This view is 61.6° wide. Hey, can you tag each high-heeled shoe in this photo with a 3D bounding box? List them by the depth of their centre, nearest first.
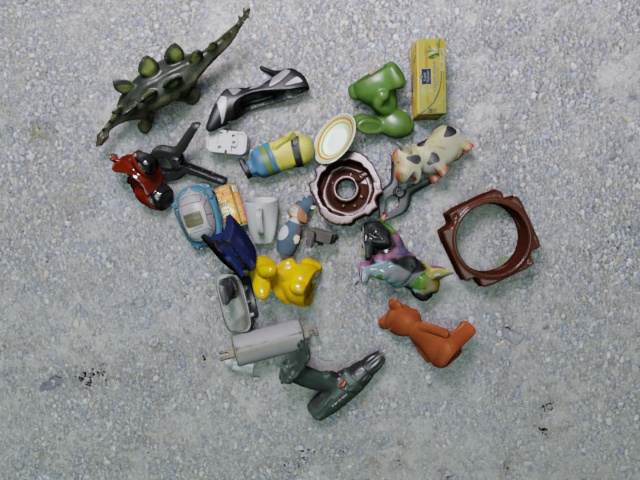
[{"bbox_3d":[-0.143,-0.316,1.260,0.145,0.086,0.249,33,75,18],"label":"high-heeled shoe"}]

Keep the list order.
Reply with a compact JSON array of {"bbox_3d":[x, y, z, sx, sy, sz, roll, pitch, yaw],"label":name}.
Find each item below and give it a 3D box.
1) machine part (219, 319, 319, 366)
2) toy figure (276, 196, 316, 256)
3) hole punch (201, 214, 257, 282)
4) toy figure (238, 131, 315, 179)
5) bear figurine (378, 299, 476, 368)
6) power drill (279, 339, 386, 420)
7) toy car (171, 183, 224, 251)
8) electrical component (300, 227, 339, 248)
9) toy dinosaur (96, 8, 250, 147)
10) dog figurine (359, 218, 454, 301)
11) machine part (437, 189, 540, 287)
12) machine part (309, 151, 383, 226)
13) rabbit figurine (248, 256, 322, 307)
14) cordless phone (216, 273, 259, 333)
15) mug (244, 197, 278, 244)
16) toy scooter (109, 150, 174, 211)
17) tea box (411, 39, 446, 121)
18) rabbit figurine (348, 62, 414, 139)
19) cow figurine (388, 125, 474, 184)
[{"bbox_3d":[-0.124,0.247,1.299,0.243,0.079,0.079,-14,93,-9],"label":"machine part"},{"bbox_3d":[-0.058,-0.037,1.298,0.064,0.057,0.154,24,96,25],"label":"toy figure"},{"bbox_3d":[-0.198,0.015,1.242,0.092,0.116,0.142,-39,126,-13],"label":"hole punch"},{"bbox_3d":[-0.100,-0.197,1.283,0.180,0.082,0.089,-26,104,-2],"label":"toy figure"},{"bbox_3d":[0.250,0.215,1.297,0.196,0.132,0.120,38,132,27],"label":"bear figurine"},{"bbox_3d":[0.020,0.317,1.290,0.207,0.086,0.232,33,103,-33],"label":"power drill"},{"bbox_3d":[-0.296,-0.055,1.286,0.109,0.103,0.161,-15,91,3],"label":"toy car"},{"bbox_3d":[-0.002,-0.004,1.286,0.078,0.102,0.045,18,98,10],"label":"electrical component"},{"bbox_3d":[-0.339,-0.362,1.220,0.471,0.198,0.105,-38,95,5],"label":"toy dinosaur"},{"bbox_3d":[0.204,0.047,1.280,0.219,0.108,0.191,3,91,-3],"label":"dog figurine"},{"bbox_3d":[0.400,-0.005,1.279,0.201,0.087,0.201,-25,93,4],"label":"machine part"},{"bbox_3d":[0.064,-0.121,1.282,0.179,0.056,0.179,-1,86,11],"label":"machine part"},{"bbox_3d":[-0.101,0.094,1.280,0.173,0.162,0.121,24,107,17],"label":"rabbit figurine"},{"bbox_3d":[-0.202,0.153,1.256,0.089,0.184,0.146,-12,93,-2],"label":"cordless phone"},{"bbox_3d":[-0.136,-0.042,1.285,0.081,0.110,0.107,-5,108,-5],"label":"mug"},{"bbox_3d":[-0.427,-0.148,1.268,0.135,0.183,0.075,19,56,17],"label":"toy scooter"},{"bbox_3d":[0.252,-0.370,1.253,0.068,0.098,0.169,-3,92,1],"label":"tea box"},{"bbox_3d":[0.151,-0.306,1.255,0.159,0.121,0.170,-29,108,7],"label":"rabbit figurine"},{"bbox_3d":[0.249,-0.198,1.250,0.195,0.085,0.127,-40,86,-19],"label":"cow figurine"}]
